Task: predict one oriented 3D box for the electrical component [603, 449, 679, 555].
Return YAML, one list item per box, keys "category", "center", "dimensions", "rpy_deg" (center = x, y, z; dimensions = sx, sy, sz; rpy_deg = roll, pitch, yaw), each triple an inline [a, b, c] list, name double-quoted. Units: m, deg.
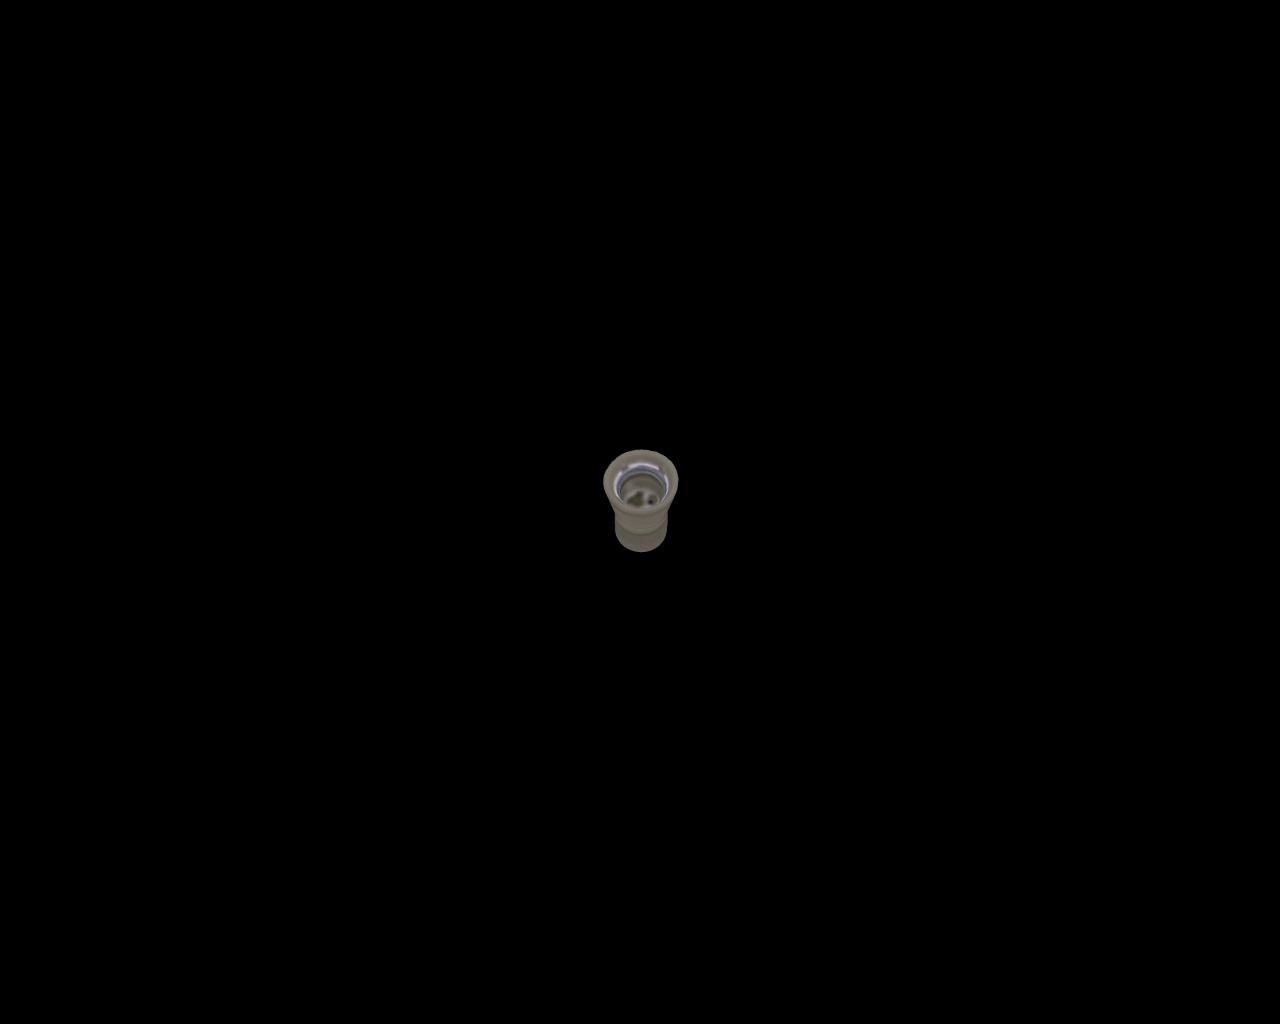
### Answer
- category: "electrical component"
  center: [0.001, -0.003, 0.650]
  dimensions: [0.044, 0.044, 0.065]
  rpy_deg: [0, -31, 0]
